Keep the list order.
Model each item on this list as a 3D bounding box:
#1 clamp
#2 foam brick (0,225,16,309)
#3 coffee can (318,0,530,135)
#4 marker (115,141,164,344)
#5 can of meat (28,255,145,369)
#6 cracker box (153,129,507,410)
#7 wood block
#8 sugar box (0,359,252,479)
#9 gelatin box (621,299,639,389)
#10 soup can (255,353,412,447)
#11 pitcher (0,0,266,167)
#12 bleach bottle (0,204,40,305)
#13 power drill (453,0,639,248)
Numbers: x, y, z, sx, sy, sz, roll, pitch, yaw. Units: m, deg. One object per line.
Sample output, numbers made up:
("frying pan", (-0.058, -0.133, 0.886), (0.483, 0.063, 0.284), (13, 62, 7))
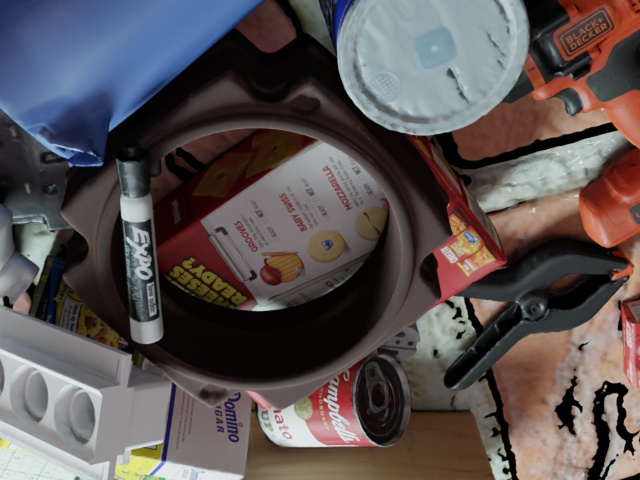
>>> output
("clamp", (0.157, 0.054, 0.826), (0.171, 0.039, 0.120), (-12, 127, 0))
("foam brick", (-0.236, 0.027, 0.727), (0.053, 0.078, 0.051), (0, 124, -11))
("coffee can", (0.051, -0.139, 0.615), (0.102, 0.140, 0.103), (-4, 125, -6))
("marker", (-0.099, 0.002, 0.587), (0.020, 0.020, 0.121), (-3, 119, -6))
("can of meat", (-0.166, 0.068, 0.749), (0.084, 0.102, 0.058), (18, 146, -14))
("cracker box", (-0.005, 0.001, 0.746), (0.214, 0.072, 0.164), (-33, 120, 16))
("wood block", (0.028, 0.203, 0.880), (0.206, 0.090, 0.091), (2, 123, -10))
("sugar box", (-0.140, 0.123, 0.796), (0.176, 0.093, 0.048), (17, 147, -19))
("gelatin box", (0.292, 0.078, 0.868), (0.089, 0.030, 0.073), (-13, 125, 0))
("soup can", (0.009, 0.123, 0.810), (0.102, 0.068, 0.068), (-10, 133, 40))
("pitcher", (-0.091, -0.168, 0.570), (0.243, 0.145, 0.149), (-38, 114, -2))
("bleach bottle", (-0.268, -0.054, 0.626), (0.250, 0.068, 0.103), (41, 118, -18))
("power drill", (0.177, -0.083, 0.722), (0.184, 0.057, 0.187), (-31, 123, 13))
